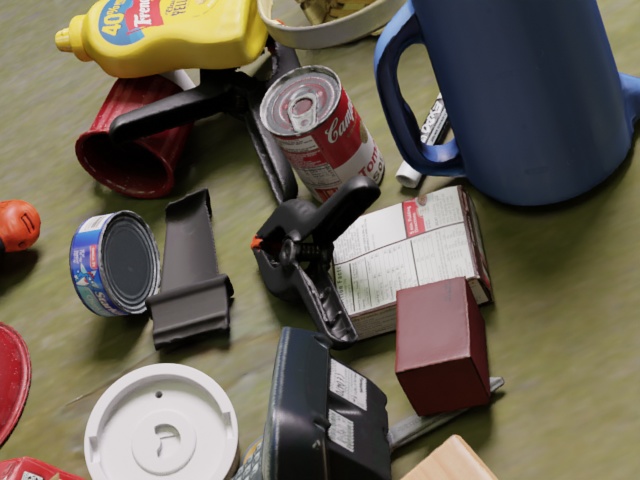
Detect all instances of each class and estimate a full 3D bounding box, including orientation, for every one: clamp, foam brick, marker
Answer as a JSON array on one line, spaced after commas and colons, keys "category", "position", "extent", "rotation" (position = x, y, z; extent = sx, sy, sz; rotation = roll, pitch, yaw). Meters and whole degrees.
[{"category": "clamp", "position": [-0.062, -0.118, 0.930], "extent": [0.164, 0.036, 0.209], "rotation": [27, 50, 7]}, {"category": "clamp", "position": [-0.005, 0.001, 0.790], "extent": [0.172, 0.039, 0.120], "rotation": [29, 103, 60]}, {"category": "foam brick", "position": [0.083, 0.072, 0.724], "extent": [0.053, 0.051, 0.078], "rotation": [-13, 39, 17]}, {"category": "marker", "position": [0.095, -0.096, 0.870], "extent": [0.020, 0.020, 0.121], "rotation": [14, 65, 34]}]

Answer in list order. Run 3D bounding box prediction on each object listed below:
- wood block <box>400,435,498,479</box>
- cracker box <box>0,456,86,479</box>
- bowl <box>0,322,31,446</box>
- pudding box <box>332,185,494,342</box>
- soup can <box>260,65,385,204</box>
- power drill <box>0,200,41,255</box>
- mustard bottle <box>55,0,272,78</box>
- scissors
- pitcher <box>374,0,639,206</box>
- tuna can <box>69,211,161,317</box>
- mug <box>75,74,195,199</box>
[{"category": "wood block", "position": [0.116, 0.220, 0.589], "extent": [0.091, 0.090, 0.206], "rotation": [-40, 49, -2]}, {"category": "cracker box", "position": [-0.258, 0.245, 0.734], "extent": [0.214, 0.072, 0.164], "rotation": [-19, 47, 42]}, {"category": "bowl", "position": [-0.329, 0.127, 0.910], "extent": [0.162, 0.055, 0.162], "rotation": [-14, 52, 19]}, {"category": "pudding box", "position": [0.065, 0.017, 0.793], "extent": [0.114, 0.039, 0.090], "rotation": [-19, 52, 18]}, {"category": "soup can", "position": [0.004, -0.080, 0.850], "extent": [0.069, 0.102, 0.068], "rotation": [-14, 52, 18]}, {"category": "power drill", "position": [-0.366, 0.028, 0.958], "extent": [0.185, 0.057, 0.187], "rotation": [-7, 31, 33]}, {"category": "mustard bottle", "position": [-0.142, -0.183, 0.926], "extent": [0.192, 0.058, 0.096], "rotation": [-4, 50, 18]}, {"category": "scissors", "position": [0.024, 0.135, 0.745], "extent": [0.201, 0.016, 0.096], "rotation": [-41, 49, -4]}, {"category": "pitcher", "position": [0.122, -0.143, 0.740], "extent": [0.145, 0.242, 0.149], "rotation": [24, 65, 40]}, {"category": "tuna can", "position": [-0.168, 0.020, 0.880], "extent": [0.034, 0.086, 0.086], "rotation": [-8, 54, 24]}, {"category": "mug", "position": [-0.169, -0.094, 0.967], "extent": [0.117, 0.093, 0.081], "rotation": [-18, 43, 44]}]
